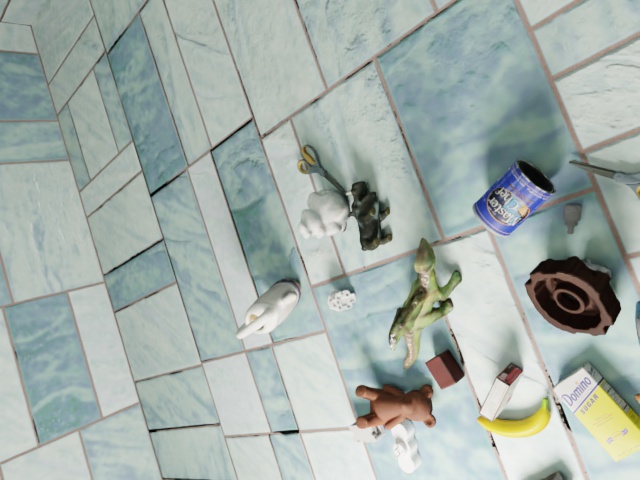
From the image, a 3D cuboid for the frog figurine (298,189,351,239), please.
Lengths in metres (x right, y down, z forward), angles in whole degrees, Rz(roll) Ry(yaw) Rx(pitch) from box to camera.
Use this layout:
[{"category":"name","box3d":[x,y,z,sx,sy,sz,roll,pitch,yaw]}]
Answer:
[{"category":"frog figurine","box3d":[0.004,-0.072,1.435,0.121,0.160,0.138,-34,76,40]}]

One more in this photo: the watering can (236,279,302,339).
[{"category":"watering can","box3d":[-0.129,0.197,1.570,0.104,0.228,0.342,50,128,-2]}]

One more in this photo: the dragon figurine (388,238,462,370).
[{"category":"dragon figurine","box3d":[0.220,0.184,1.238,0.123,0.244,0.404,23,111,31]}]
